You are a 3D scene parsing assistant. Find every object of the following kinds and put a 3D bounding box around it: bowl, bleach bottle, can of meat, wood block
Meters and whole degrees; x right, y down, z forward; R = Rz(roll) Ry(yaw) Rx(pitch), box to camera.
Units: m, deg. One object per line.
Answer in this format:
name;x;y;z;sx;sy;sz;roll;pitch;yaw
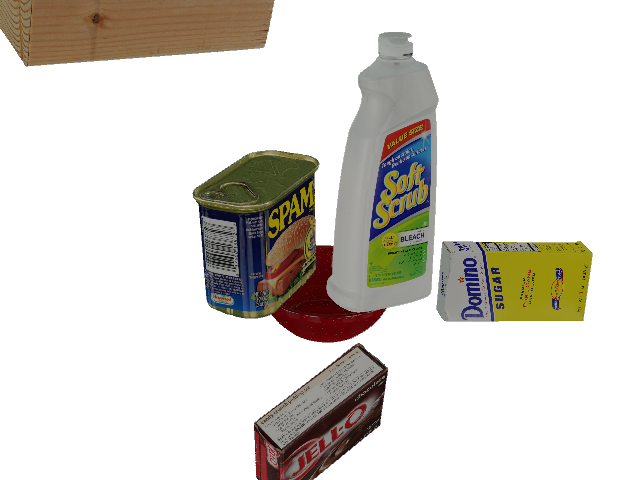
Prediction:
bowl;0.006;0.064;1.163;0.162;0.055;0.162;2;27;-1
bleach bottle;0.058;-0.064;0.986;0.102;0.251;0.068;-10;23;-25
can of meat;-0.041;-0.005;0.733;0.057;0.084;0.102;10;26;23
wood block;-0.145;-0.206;0.853;0.205;0.091;0.090;-11;43;-31

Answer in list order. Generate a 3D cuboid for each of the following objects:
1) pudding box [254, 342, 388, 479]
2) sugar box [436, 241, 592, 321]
pudding box;0.000;0.144;0.839;0.113;0.090;0.039;-37;62;-26
sugar box;0.233;0.050;1.289;0.176;0.093;0.048;-1;20;-8
